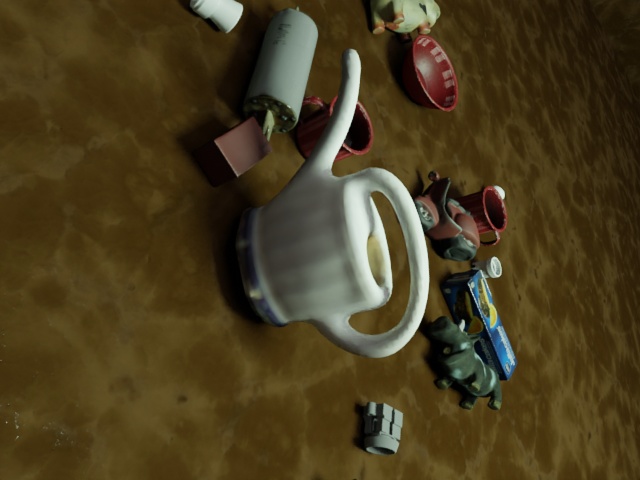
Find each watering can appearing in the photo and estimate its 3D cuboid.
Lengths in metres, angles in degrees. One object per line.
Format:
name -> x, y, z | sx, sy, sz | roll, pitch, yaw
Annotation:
watering can -> 0.002, -0.031, 0.610 | 0.223, 0.350, 0.104 | -16, -8, 23
